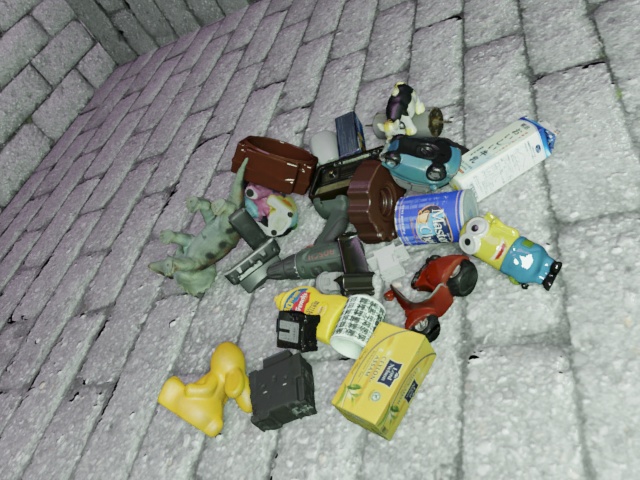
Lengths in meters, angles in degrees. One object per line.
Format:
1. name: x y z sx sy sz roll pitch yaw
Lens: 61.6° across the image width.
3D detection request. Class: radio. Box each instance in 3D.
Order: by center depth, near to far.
1. radio: 0.093 -0.147 1.304 0.230 0.073 0.131 -12 43 25

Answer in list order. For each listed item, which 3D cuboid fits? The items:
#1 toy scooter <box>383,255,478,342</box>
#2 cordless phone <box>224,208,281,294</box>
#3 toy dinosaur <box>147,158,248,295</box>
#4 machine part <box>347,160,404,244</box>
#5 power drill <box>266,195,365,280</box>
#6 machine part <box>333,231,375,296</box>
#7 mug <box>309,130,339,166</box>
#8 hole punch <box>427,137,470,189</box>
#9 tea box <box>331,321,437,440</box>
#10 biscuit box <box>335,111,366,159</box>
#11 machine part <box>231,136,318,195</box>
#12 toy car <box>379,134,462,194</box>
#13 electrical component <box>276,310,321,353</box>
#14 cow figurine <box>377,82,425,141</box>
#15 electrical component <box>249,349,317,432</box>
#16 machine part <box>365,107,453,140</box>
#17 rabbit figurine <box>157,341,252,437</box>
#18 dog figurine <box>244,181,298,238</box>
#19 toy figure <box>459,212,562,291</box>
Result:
1. toy scooter: 0.192 0.092 0.981 0.135 0.075 0.184 24 70 47
2. cordless phone: -0.178 0.022 1.235 0.146 0.184 0.089 -37 42 -3
3. toy dinosaur: -0.253 -0.011 1.281 0.405 0.192 0.131 -41 64 13
4. machine part: 0.123 -0.080 1.140 0.056 0.179 0.179 0 50 34
5. power drill: -0.003 -0.004 1.219 0.232 0.085 0.207 -7 42 29
6. machine part: 0.064 0.047 1.078 0.084 0.039 0.139 -2 64 -15
7. mug: 0.010 -0.227 1.449 0.109 0.080 0.107 -29 47 9
8. hole punch: 0.268 -0.175 1.211 0.116 0.092 0.142 -10 29 -22
9. tea box: 0.109 0.231 0.897 0.098 0.068 0.169 10 54 43
10. biscuit box: 0.085 -0.269 1.451 0.063 0.059 0.203 -21 40 17
11. machine part: -0.111 -0.195 1.365 0.201 0.087 0.201 20 20 0
12. toy car: 0.201 -0.146 1.100 0.162 0.102 0.109 12 46 10
13. electrical component: -0.055 0.171 1.036 0.119 0.047 0.074 7 90 43
14. cow figurine: 0.184 -0.289 1.256 0.068 0.098 0.167 -1 51 37
15. electrical component: -0.071 0.271 0.995 0.115 0.058 0.134 -24 39 10
16. machine part: 0.223 -0.295 1.365 0.243 0.079 0.079 6 53 40
17. rabbit figurine: -0.201 0.276 1.034 0.163 0.121 0.173 10 55 36
18. dog figurine: -0.129 -0.107 1.402 0.108 0.191 0.219 -63 1 25
19. toy figure: 0.325 0.023 0.934 0.180 0.089 0.082 30 81 25
